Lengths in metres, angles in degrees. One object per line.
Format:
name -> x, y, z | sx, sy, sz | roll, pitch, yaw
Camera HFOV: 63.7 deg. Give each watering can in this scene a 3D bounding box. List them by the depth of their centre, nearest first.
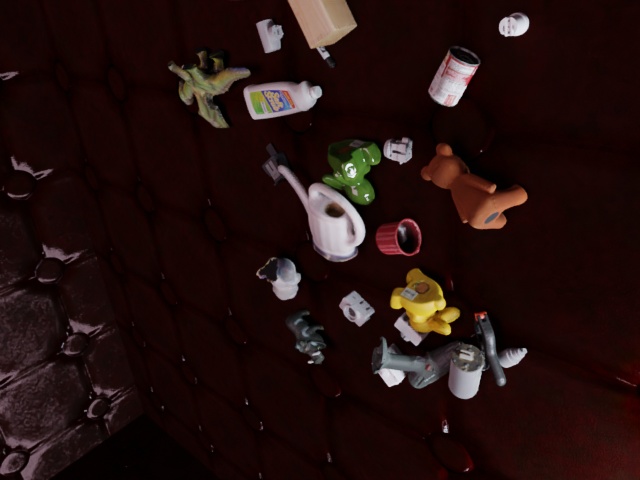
watering can -> 0.004, -0.073, 1.444 | 0.352, 0.105, 0.219 | 36, 145, 39

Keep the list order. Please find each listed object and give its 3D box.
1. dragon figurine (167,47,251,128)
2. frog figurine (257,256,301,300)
dragon figurine -> -0.332, -0.458, 1.608 | 0.414, 0.124, 0.237 | 27, 147, 36
frog figurine -> -0.117, 0.131, 1.721 | 0.137, 0.125, 0.157 | -8, 143, 39
